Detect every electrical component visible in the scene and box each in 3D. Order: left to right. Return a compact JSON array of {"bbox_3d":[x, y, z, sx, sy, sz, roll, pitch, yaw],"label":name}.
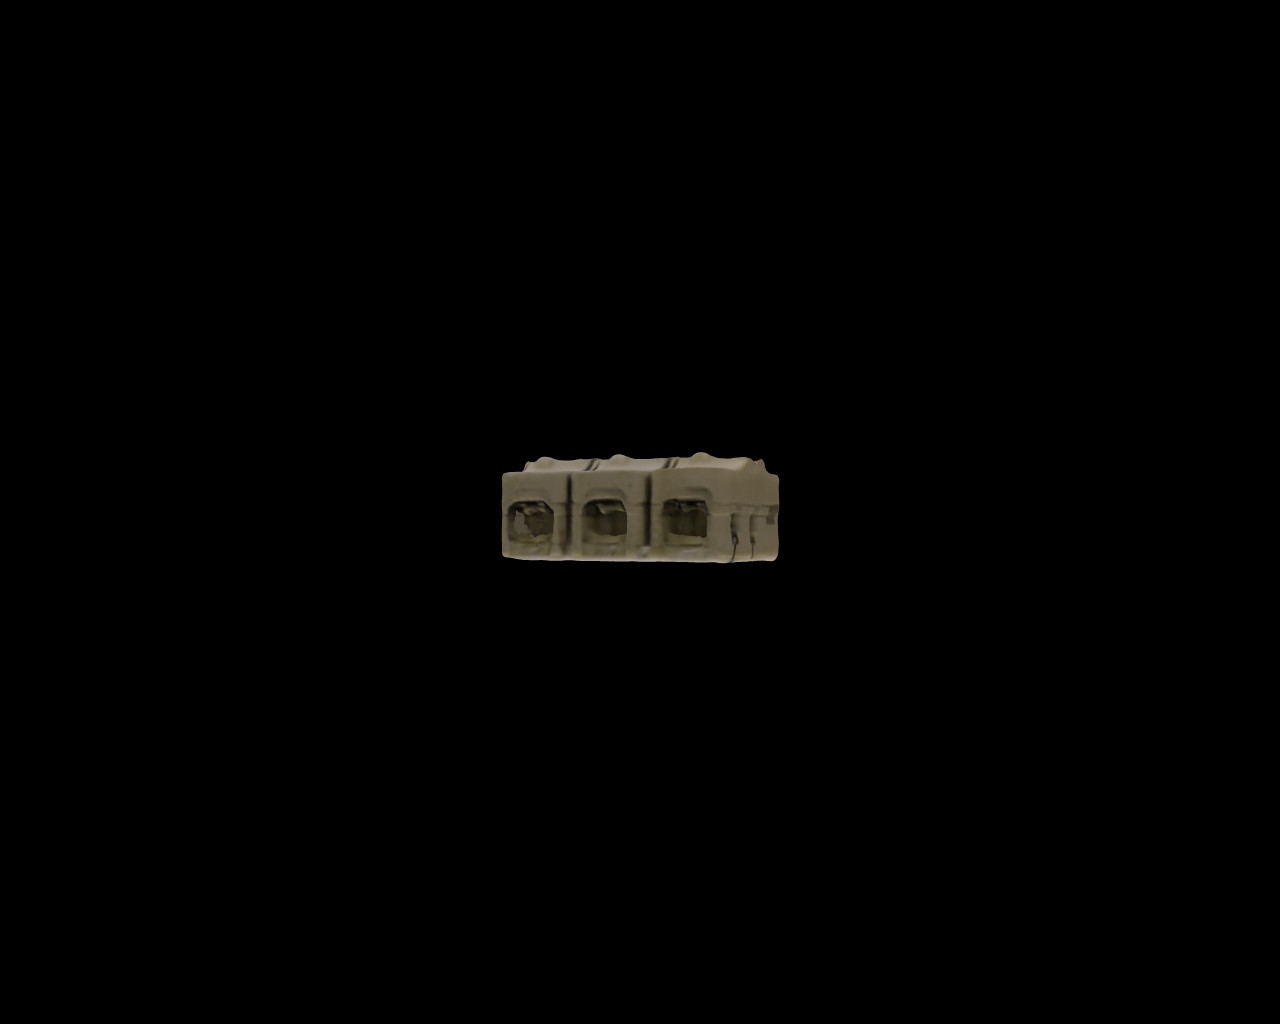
[{"bbox_3d":[0.001,-0.003,0.650,0.150,0.061,0.089,0,0,28],"label":"electrical component"}]
